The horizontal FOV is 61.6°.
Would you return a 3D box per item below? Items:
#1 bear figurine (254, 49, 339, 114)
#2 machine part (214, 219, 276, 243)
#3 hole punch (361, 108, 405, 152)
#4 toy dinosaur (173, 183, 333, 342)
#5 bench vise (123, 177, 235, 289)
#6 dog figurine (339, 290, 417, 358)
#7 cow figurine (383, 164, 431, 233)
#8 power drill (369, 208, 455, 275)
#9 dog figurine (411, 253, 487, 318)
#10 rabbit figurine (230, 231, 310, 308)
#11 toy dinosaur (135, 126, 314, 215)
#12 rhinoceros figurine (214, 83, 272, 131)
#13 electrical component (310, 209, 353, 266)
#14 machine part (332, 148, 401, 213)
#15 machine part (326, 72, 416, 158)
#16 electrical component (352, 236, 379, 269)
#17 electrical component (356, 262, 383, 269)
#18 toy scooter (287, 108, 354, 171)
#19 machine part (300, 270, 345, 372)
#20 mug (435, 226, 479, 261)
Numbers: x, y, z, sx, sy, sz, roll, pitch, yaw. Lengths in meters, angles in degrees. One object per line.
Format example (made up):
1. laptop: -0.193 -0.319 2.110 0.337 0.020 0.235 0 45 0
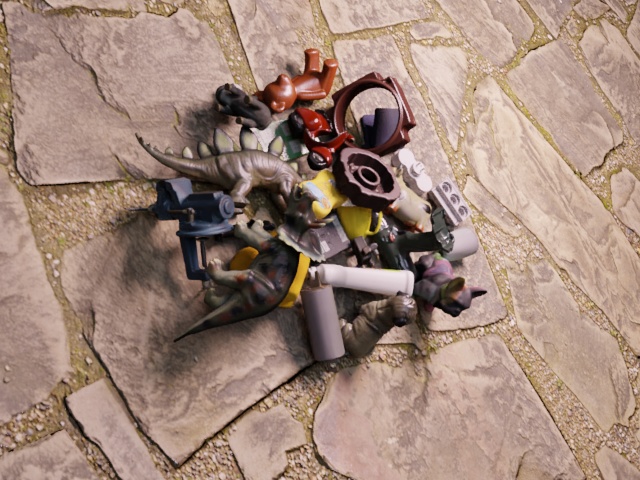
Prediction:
1. bear figurine: -0.064 -0.405 1.380 0.196 0.131 0.120 -19 46 -33
2. machine part: -0.177 -0.025 1.251 0.139 0.084 0.039 -10 109 -16
3. hole punch: 0.186 -0.306 1.491 0.142 0.092 0.115 -6 82 -30
4. toy dinosaur: -0.121 0.075 1.120 0.192 0.131 0.404 26 79 19
5. bench vise: -0.277 -0.013 1.149 0.129 0.224 0.240 -36 122 -70
6. dog figurine: 0.131 0.206 1.261 0.121 0.190 0.172 32 66 -14
7. cow figurine: 0.220 -0.118 1.455 0.195 0.085 0.127 37 69 -9
8. power drill: 0.222 -0.018 1.362 0.086 0.207 0.232 -27 97 -55
9. dog figurine: 0.324 0.108 1.365 0.108 0.219 0.191 31 66 -19
10. rabbit figurine: -0.116 0.059 1.231 0.173 0.122 0.162 16 76 0
11. toy dinosaur: -0.188 -0.160 1.258 0.471 0.105 0.198 2 75 -32
12. rhinoceros figurine: -0.185 -0.323 1.272 0.112 0.191 0.073 2 119 -46
13. electrical component: -0.003 -0.004 1.332 0.134 0.058 0.115 -22 84 -28
14. machine part: 0.112 -0.148 1.318 0.179 0.056 0.179 20 45 -21
15. machine part: 0.132 -0.316 1.400 0.087 0.201 0.201 -9 77 -67
16. electrical component: 0.113 0.032 1.339 0.045 0.102 0.078 -17 64 -12
17. electrical component: 0.137 0.091 1.391 0.063 0.021 0.094 -35 92 -29
18. toy scooter: 0.007 -0.267 1.359 0.135 0.075 0.184 -23 72 -11
19. machine part: 0.005 0.190 1.252 0.079 0.079 0.243 -14 96 -28
20. mug: 0.368 0.008 1.496 0.107 0.080 0.110 -21 61 -26
